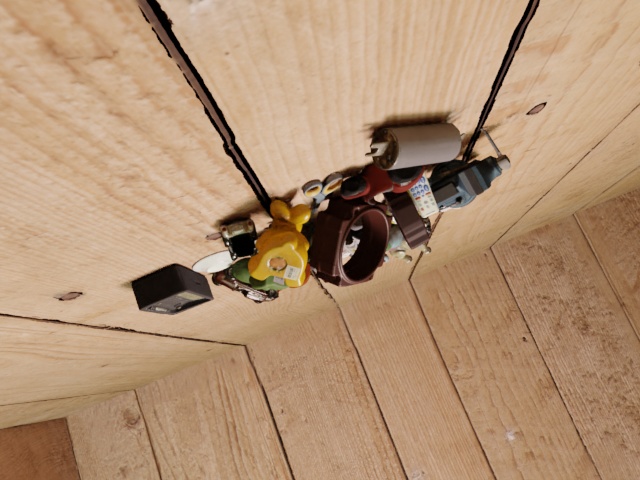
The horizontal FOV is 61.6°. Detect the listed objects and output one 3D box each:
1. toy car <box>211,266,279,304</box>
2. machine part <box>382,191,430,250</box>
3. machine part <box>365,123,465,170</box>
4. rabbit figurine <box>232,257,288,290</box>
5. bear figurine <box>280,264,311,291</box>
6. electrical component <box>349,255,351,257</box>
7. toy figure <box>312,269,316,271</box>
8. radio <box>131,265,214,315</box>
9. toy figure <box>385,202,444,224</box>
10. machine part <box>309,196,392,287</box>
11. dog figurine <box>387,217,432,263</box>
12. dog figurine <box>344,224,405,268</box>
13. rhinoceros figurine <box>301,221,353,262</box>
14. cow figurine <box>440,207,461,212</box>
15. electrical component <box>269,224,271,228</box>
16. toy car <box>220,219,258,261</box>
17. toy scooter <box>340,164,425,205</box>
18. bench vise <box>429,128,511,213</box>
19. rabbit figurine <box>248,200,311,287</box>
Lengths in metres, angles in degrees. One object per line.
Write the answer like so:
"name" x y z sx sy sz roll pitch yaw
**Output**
"toy car" -0.203 0.130 1.468 0.202 0.053 0.089 31 144 -31
"machine part" 0.199 -0.063 1.261 0.056 0.179 0.179 -27 166 7
"machine part" 0.181 -0.176 1.004 0.243 0.079 0.079 -13 164 -35
"rabbit figurine" -0.140 0.067 1.354 0.170 0.121 0.159 -4 170 40
"bear figurine" -0.111 0.086 1.542 0.120 0.132 0.196 -10 180 -34
"electrical component" 0.135 0.023 1.758 0.102 0.045 0.078 -9 163 -42
"toy figure" -0.014 0.066 1.674 0.058 0.064 0.154 -58 175 -9
"radio" -0.366 0.132 1.352 0.131 0.073 0.229 -22 166 1
"toy figure" 0.255 -0.098 1.412 0.180 0.082 0.089 -26 165 5
"machine part" 0.078 0.002 1.265 0.087 0.200 0.201 22 -162 40
"dog figurine" 0.280 -0.019 1.756 0.172 0.121 0.190 -26 152 4
"dog figurine" 0.176 -0.036 1.504 0.219 0.191 0.108 -53 179 -29
"rhinoceros figurine" -0.003 -0.004 1.321 0.190 0.112 0.073 -28 -165 -36
"cow figurine" 0.345 -0.124 1.485 0.098 0.068 0.167 -17 166 3
"electrical component" -0.081 -0.034 1.265 0.094 0.021 0.063 -16 165 -25
"toy car" -0.173 -0.002 1.182 0.073 0.056 0.201 -14 164 -6
"toy scooter" 0.133 -0.121 1.149 0.184 0.075 0.135 -19 166 4
"bench vise" 0.352 -0.155 1.282 0.223 0.129 0.240 -42 178 31
"rabbit figurine" -0.080 -0.011 1.135 0.122 0.173 0.162 8 126 -1
